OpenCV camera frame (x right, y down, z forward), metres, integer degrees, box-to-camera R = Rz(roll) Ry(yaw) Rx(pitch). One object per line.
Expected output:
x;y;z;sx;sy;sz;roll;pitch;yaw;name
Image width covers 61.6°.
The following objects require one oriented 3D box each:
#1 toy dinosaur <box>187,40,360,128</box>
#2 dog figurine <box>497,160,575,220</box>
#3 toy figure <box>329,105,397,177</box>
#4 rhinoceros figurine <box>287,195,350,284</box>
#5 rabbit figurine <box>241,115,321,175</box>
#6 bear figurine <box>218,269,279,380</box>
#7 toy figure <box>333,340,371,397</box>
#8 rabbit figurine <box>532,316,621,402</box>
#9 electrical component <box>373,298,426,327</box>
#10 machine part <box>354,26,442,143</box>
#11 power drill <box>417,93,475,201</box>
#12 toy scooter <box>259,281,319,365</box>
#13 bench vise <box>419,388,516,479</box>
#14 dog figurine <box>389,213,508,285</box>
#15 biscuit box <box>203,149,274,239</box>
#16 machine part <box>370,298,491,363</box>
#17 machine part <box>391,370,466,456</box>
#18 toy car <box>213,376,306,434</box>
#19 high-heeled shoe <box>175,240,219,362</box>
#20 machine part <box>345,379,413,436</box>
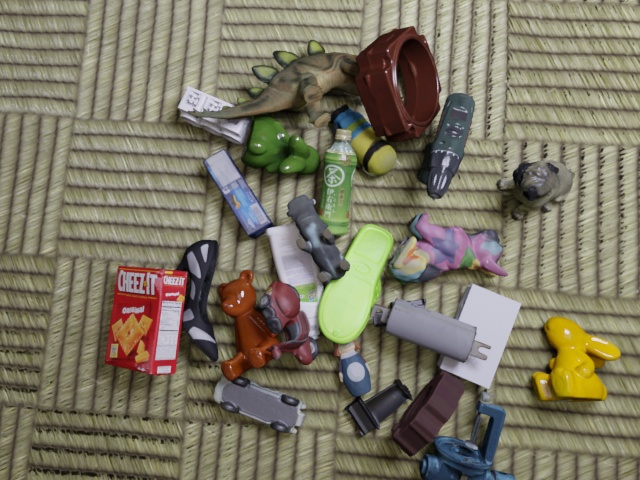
-0.044;-0.329;1.155;0.471;0.104;0.199;-27;51;-23;toy dinosaur
0.469;-0.123;1.098;0.172;0.190;0.121;-34;83;-3;dog figurine
0.092;-0.217;1.180;0.082;0.089;0.180;-38;84;7;toy figure
-0.002;-0.003;1.093;0.073;0.112;0.190;-29;94;11;rhinoceros figurine
-0.072;-0.195;1.161;0.170;0.159;0.121;16;96;-15;rabbit figurine
-0.164;0.172;1.130;0.120;0.132;0.195;-26;88;27;bear figurine
0.064;0.252;1.143;0.064;0.058;0.154;-13;78;-37;toy figure
0.519;0.238;1.093;0.162;0.121;0.173;-4;64;0;rabbit figurine
0.172;0.167;1.150;0.119;0.047;0.075;-10;82;2;electrical component
0.170;-0.323;1.119;0.087;0.201;0.201;0;37;39;machine part
0.250;-0.171;1.109;0.086;0.207;0.232;16;82;11;power drill
-0.074;0.173;1.076;0.075;0.135;0.184;-28;84;28;toy scooter
0.324;0.426;1.074;0.224;0.129;0.240;15;92;8;bench vise
0.277;0.041;1.132;0.219;0.108;0.191;29;85;3;dog figurine
-0.180;-0.100;1.195;0.059;0.063;0.202;-32;83;-2;biscuit box
0.220;0.179;1.075;0.243;0.079;0.079;20;85;13;machine part
0.213;0.338;1.064;0.056;0.179;0.179;40;87;11;machine part
-0.128;0.347;1.142;0.202;0.056;0.073;20;78;4;toy car
-0.235;0.123;1.158;0.145;0.086;0.249;-33;76;1;high-heeled shoe
0.127;0.347;1.137;0.139;0.039;0.084;-31;77;1;machine part
